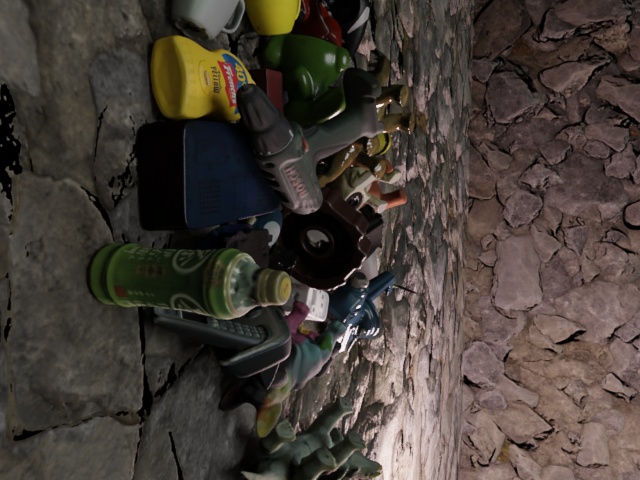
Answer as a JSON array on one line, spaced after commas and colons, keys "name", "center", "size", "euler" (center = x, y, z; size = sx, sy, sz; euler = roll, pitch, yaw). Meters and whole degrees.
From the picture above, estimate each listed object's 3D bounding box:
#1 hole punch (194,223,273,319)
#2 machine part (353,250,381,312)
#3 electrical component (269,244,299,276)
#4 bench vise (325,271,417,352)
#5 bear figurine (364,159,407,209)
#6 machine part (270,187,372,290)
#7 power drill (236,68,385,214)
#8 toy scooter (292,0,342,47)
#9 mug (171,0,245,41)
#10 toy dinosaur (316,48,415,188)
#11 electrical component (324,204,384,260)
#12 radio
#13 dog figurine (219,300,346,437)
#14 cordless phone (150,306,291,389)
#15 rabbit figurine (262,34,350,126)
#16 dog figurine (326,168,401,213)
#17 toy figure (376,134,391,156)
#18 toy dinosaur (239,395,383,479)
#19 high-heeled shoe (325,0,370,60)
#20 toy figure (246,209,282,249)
[{"name": "hole punch", "center": [-0.124, 0.034, 0.710], "size": [0.142, 0.092, 0.115], "euler": [-7, 104, -69]}, {"name": "machine part", "center": [0.097, 0.088, 1.245], "size": [0.079, 0.079, 0.243], "euler": [-40, 128, -58]}, {"name": "electrical component", "center": [-0.080, 0.071, 0.879], "size": [0.075, 0.048, 0.119], "euler": [-64, -176, -36]}, {"name": "bench vise", "center": [0.088, 0.123, 1.126], "size": [0.240, 0.129, 0.223], "euler": [-30, 136, -39]}, {"name": "bear figurine", "center": [0.096, -0.117, 1.174], "size": [0.120, 0.132, 0.195], "euler": [67, 16, 13]}, {"name": "machine part", "center": [-0.002, -0.003, 0.904], "size": [0.056, 0.180, 0.179], "euler": [-54, 139, -56]}, {"name": "power drill", "center": [-0.005, -0.157, 0.751], "size": [0.207, 0.086, 0.231], "euler": [-44, 142, -24]}, {"name": "toy scooter", "center": [-0.010, -0.409, 0.968], "size": [0.183, 0.075, 0.135], "euler": [42, 54, -54]}, {"name": "mug", "center": [-0.142, -0.307, 0.691], "size": [0.107, 0.081, 0.109], "euler": [-70, 157, -12]}, {"name": "toy dinosaur", "center": [0.069, -0.239, 0.995], "size": [0.471, 0.199, 0.104], "euler": [-56, 147, -39]}, {"name": "electrical component", "center": [0.069, 0.004, 1.126], "size": [0.134, 0.058, 0.114], "euler": [-36, 148, -17]}, {"name": "radio", "center": [-0.139, -0.090, 0.719], "size": [0.229, 0.073, 0.131], "euler": [-22, 111, -65]}, {"name": "dog figurine", "center": [-0.062, 0.215, 0.871], "size": [0.219, 0.109, 0.191], "euler": [-48, 163, -33]}, {"name": "cordless phone", "center": [-0.139, 0.115, 0.717], "size": [0.184, 0.147, 0.088], "euler": [23, 97, -22]}, {"name": "rabbit figurine", "center": [-0.019, -0.235, 0.893], "size": [0.121, 0.159, 0.170], "euler": [15, 90, -75]}, {"name": "dog figurine", "center": [0.034, -0.135, 1.034], "size": [0.172, 0.191, 0.121], "euler": [-7, 134, -47]}, {"name": "toy figure", "center": [0.100, -0.225, 1.206], "size": [0.180, 0.089, 0.082], "euler": [-1, 99, -68]}, {"name": "toy dinosaur", "center": [-0.042, 0.380, 0.914], "size": [0.404, 0.131, 0.192], "euler": [11, 121, -50]}, {"name": "high-heeled shoe", "center": [0.030, -0.483, 1.043], "size": [0.145, 0.086, 0.248], "euler": [-23, 109, -60]}, {"name": "toy figure", "center": [-0.106, 0.010, 0.820], "size": [0.064, 0.058, 0.154], "euler": [38, 51, -18]}]
